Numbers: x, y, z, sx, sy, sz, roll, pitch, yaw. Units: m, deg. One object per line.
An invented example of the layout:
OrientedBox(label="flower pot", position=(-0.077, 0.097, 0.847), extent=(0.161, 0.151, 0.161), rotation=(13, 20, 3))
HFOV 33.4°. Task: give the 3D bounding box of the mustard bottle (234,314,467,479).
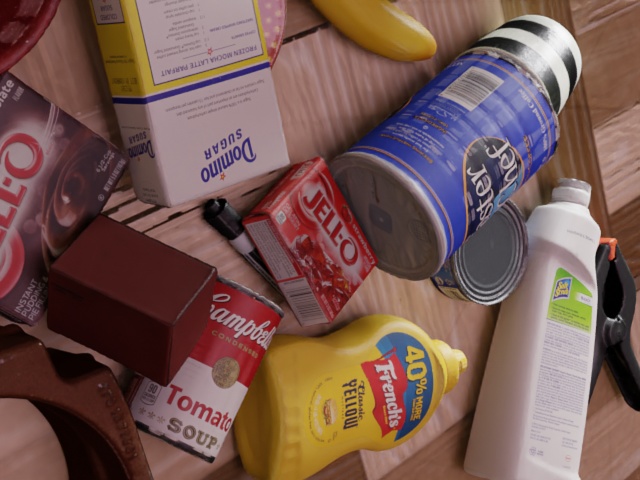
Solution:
OrientedBox(label="mustard bottle", position=(0.031, 0.103, 0.747), extent=(0.191, 0.058, 0.096), rotation=(-9, 101, -39))

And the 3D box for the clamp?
OrientedBox(label="clamp", position=(0.240, 0.086, 0.930), extent=(0.120, 0.039, 0.171), rotation=(-19, 102, -42))

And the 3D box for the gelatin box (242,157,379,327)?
OrientedBox(label="gelatin box", position=(-0.005, 0.001, 0.707), extent=(0.073, 0.030, 0.089), rotation=(-49, 118, -45))

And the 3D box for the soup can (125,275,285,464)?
OrientedBox(label="soup can", position=(-0.073, 0.076, 0.653), extent=(0.068, 0.069, 0.102), rotation=(35, 74, -36))

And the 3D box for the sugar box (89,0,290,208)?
OrientedBox(label="sugar box", position=(-0.079, -0.116, 0.615), extent=(0.093, 0.048, 0.176), rotation=(-22, 113, -36))

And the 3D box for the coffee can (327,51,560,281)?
OrientedBox(label="coffee can", position=(0.085, -0.053, 0.746), extent=(0.140, 0.103, 0.103), rotation=(-42, 119, -28))

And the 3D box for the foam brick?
OrientedBox(label="foam brick", position=(-0.102, 0.032, 0.581), extent=(0.051, 0.078, 0.053), rotation=(-54, 166, -45))

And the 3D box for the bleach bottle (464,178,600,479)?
OrientedBox(label="bleach bottle", position=(0.188, 0.076, 0.871), extent=(0.102, 0.068, 0.251), rotation=(20, 80, -40))

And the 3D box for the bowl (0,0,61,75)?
OrientedBox(label="bowl", position=(-0.209, -0.152, 0.526), extent=(0.161, 0.055, 0.162), rotation=(-5, 98, -39))

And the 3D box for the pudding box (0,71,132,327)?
OrientedBox(label="pudding box", position=(-0.170, -0.022, 0.582), extent=(0.090, 0.039, 0.113), rotation=(37, 72, -36))

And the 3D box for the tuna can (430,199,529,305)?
OrientedBox(label="tuna can", position=(0.121, 0.006, 0.826), extent=(0.085, 0.034, 0.086), rotation=(-5, 98, -39))

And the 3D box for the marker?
OrientedBox(label="marker", position=(-0.036, 0.014, 0.708), extent=(0.121, 0.020, 0.020), rotation=(47, 66, -32))

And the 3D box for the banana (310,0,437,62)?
OrientedBox(label="banana", position=(0.016, -0.181, 0.719), extent=(0.069, 0.037, 0.197), rotation=(-53, 124, -21))
